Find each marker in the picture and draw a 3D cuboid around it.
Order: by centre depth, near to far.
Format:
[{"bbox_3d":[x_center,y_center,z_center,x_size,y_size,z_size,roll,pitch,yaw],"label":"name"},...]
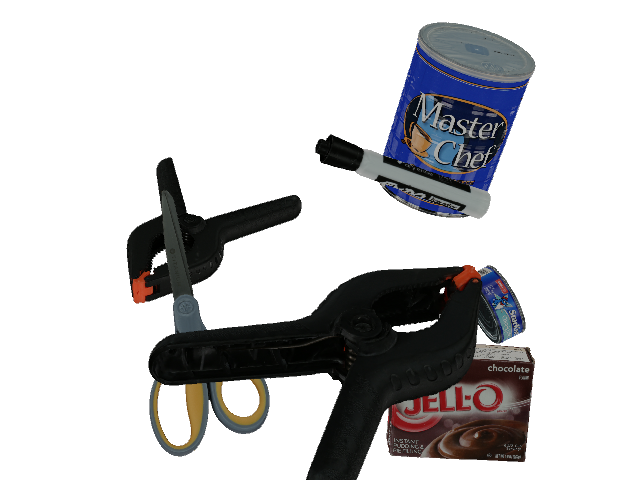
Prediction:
[{"bbox_3d":[0.053,-0.041,0.682,0.121,0.020,0.020,19,-6,-18],"label":"marker"}]

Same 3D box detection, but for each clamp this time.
[{"bbox_3d":[0.020,0.060,0.495,0.171,0.039,0.120,-20,48,-27],"label":"clamp"},{"bbox_3d":[-0.137,-0.012,1.063,0.165,0.036,0.209,21,41,21],"label":"clamp"}]

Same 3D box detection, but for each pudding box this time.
[{"bbox_3d":[0.113,0.130,0.865,0.113,0.090,0.039,2,20,1],"label":"pudding box"}]

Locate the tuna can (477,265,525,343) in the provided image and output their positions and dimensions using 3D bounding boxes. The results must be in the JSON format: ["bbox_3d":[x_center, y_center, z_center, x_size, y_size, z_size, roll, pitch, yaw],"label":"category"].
[{"bbox_3d":[0.197,0.074,1.217,0.033,0.086,0.086,-26,4,-8],"label":"tuna can"}]

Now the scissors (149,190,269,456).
[{"bbox_3d":[-0.081,0.060,0.795,0.096,0.201,0.016,5,-19,-4],"label":"scissors"}]

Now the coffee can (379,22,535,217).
[{"bbox_3d":[0.117,-0.106,0.939,0.102,0.140,0.103,11,32,-7],"label":"coffee can"}]
